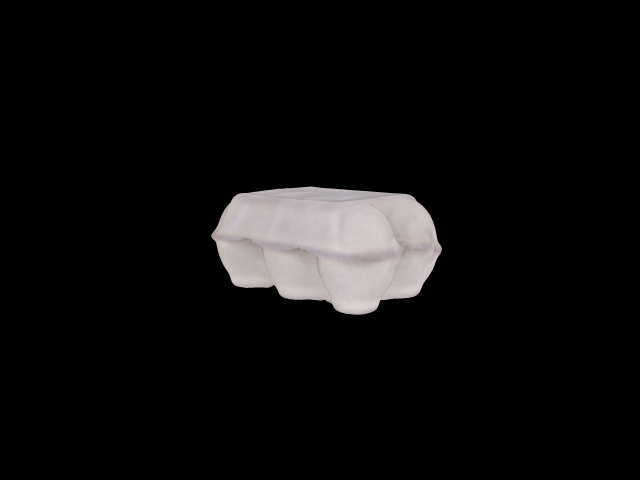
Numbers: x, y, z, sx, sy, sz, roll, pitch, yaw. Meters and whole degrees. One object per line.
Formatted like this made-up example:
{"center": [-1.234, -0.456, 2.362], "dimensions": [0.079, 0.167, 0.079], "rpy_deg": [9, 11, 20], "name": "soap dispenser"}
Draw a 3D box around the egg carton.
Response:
{"center": [0.004, 0.001, 0.400], "dimensions": [0.149, 0.069, 0.107], "rpy_deg": [8, 13, 39], "name": "egg carton"}
